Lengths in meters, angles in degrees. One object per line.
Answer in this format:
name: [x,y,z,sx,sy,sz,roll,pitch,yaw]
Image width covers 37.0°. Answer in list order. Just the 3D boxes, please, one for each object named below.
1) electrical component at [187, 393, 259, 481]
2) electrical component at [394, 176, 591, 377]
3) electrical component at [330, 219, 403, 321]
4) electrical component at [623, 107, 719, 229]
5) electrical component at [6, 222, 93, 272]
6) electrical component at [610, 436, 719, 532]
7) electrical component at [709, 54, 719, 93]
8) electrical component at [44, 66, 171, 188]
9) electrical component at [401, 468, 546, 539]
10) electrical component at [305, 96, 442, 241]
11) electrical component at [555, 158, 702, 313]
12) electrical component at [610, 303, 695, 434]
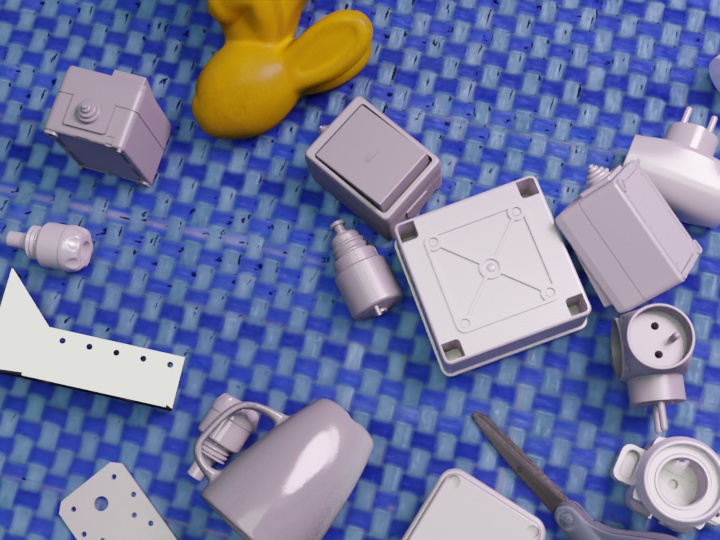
electrical component: [-0.099,0.119,0.754,0.035,0.035,0.061,32,83,12]
electrical component: [0.091,0.005,0.755,0.109,0.056,0.108,-20,75,0]
electrical component: [0.000,0.000,0.772,0.040,0.040,0.078,-26,75,-2]
electrical component: [0.232,-0.079,0.770,0.077,0.043,0.079,22,79,10]
electrical component: [-0.233,-0.019,0.801,0.061,0.035,0.035,9,77,10]
electrical component: [0.209,0.141,0.709,0.078,0.057,0.058,24,79,11]
electrical component: [0.300,-0.101,0.765,0.074,0.052,0.138,-40,76,-5]
electrical component: [-0.183,-0.110,0.787,0.062,0.096,0.061,15,77,8]
electrical component: [0.062,0.196,0.708,0.078,0.057,0.113,31,80,12]
electrical component: [0.005,-0.079,0.781,0.096,0.061,0.061,40,82,13]
electrical component: [0.177,-0.027,0.736,0.061,0.062,0.096,-34,91,34]
electrical component: [0.196,0.069,0.718,0.044,0.077,0.079,-5,75,4]
